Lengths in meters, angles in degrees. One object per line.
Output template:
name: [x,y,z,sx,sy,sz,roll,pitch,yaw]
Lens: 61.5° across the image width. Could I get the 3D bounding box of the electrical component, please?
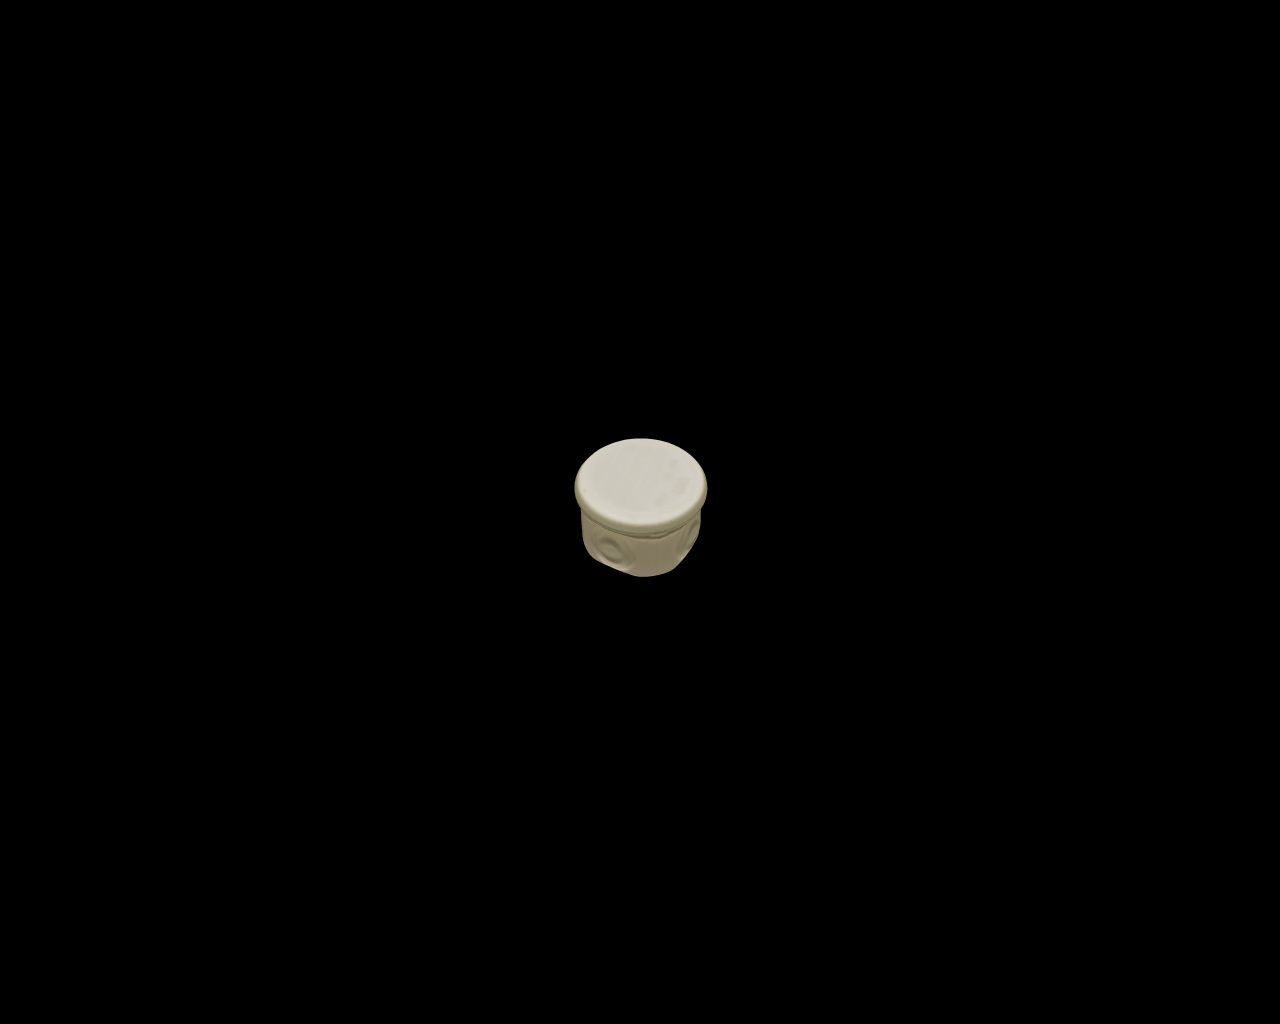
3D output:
electrical component: [0.001,-0.003,0.650,0.080,0.050,0.080,0,45,0]
